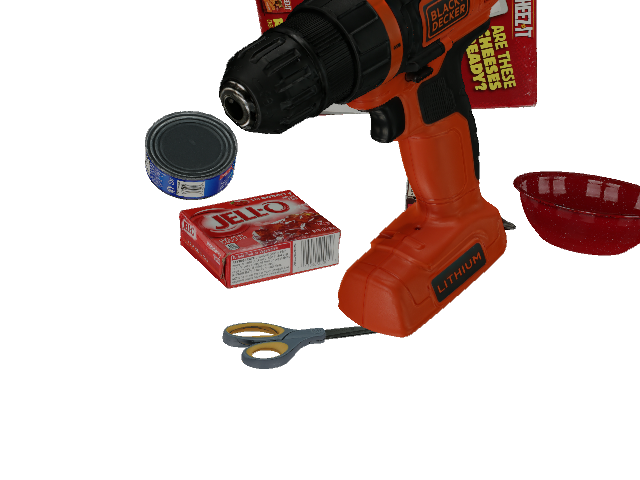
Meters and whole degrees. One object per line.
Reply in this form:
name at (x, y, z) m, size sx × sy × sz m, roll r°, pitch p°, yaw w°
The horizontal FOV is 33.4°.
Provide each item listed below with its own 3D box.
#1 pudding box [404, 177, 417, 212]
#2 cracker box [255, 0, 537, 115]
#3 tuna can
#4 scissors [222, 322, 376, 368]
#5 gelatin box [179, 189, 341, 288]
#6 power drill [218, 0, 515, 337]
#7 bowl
pudding box at (0.098, -0.026, 0.991) m, size 0.039 × 0.090 × 0.113 m, roll 3°, pitch 31°, yaw 4°
cracker box at (0.060, -0.185, 0.840) m, size 0.214 × 0.164 × 0.072 m, roll -2°, pitch 41°, yaw 10°
tuna can at (-0.122, -0.079, 1.000) m, size 0.086 × 0.086 × 0.034 m, roll 0°, pitch -38°, yaw -11°
scissors at (-0.010, 0.118, 1.211) m, size 0.201 × 0.016 × 0.096 m, roll 2°, pitch 25°, yaw -7°
gelatin box at (-0.042, -0.003, 0.728) m, size 0.089 × 0.030 × 0.073 m, roll -12°, pitch 30°, yaw -28°
power drill at (0.035, -0.046, 0.534) m, size 0.057 × 0.187 × 0.184 m, roll 25°, pitch 48°, yaw 38°
bowl at (0.277, -0.025, 1.106) m, size 0.162 × 0.055 × 0.162 m, roll 5°, pitch 19°, yaw -2°
